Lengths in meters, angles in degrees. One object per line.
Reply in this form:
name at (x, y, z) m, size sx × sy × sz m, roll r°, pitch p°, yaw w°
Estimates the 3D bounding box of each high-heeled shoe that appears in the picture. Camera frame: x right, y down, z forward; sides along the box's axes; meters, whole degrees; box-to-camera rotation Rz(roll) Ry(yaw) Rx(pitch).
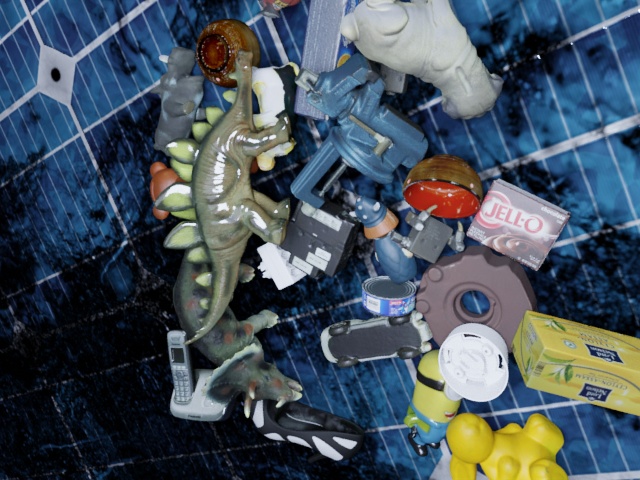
high-heeled shoe at (-0.037, 0.319, 1.004) m, size 0.249 × 0.086 × 0.145 m, roll 47°, pitch 119°, yaw 0°

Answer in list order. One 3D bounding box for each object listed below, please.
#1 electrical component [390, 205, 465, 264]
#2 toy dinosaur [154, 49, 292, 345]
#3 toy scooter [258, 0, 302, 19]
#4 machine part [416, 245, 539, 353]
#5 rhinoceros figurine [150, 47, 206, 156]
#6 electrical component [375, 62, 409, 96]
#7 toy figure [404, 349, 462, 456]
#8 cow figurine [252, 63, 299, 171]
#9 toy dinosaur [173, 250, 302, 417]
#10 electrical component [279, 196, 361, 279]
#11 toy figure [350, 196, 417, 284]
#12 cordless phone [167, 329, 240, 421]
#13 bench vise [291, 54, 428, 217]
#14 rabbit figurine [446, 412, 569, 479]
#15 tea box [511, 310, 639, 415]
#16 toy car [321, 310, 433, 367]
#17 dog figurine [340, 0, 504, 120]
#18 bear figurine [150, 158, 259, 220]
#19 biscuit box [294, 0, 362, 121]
electrical component at (0.165, -0.008, 0.797) m, size 0.102 × 0.045 × 0.078 m, roll 32°, pitch 91°, yaw -22°
toy dinosaur at (-0.144, -0.052, 0.831) m, size 0.199 × 0.105 × 0.470 m, roll 4°, pitch 100°, yaw 3°
toy scooter at (-0.071, -0.392, 0.793) m, size 0.135 × 0.075 × 0.184 m, roll -43°, pitch 47°, yaw 43°
machine part at (0.236, 0.097, 0.815) m, size 0.180 × 0.056 × 0.179 m, roll 8°, pitch 109°, yaw 23°
rhinoceros figurine at (-0.248, -0.241, 0.953) m, size 0.112 × 0.073 × 0.190 m, roll 30°, pitch 118°, yaw 27°
electrical component at (0.110, -0.246, 0.794) m, size 0.094 × 0.021 × 0.063 m, roll 15°, pitch 111°, yaw 21°
toy figure at (0.185, 0.263, 0.876) m, size 0.089 × 0.082 × 0.180 m, roll 24°, pitch 117°, yaw 18°
cow figurine at (-0.068, -0.198, 0.872) m, size 0.098 × 0.068 × 0.167 m, roll -5°, pitch 105°, yaw 2°
toy dinosaur at (-0.190, 0.133, 0.961) m, size 0.131 × 0.192 × 0.404 m, roll -35°, pitch 89°, yaw 28°
electrical component at (-0.002, -0.003, 0.903) m, size 0.115 × 0.058 × 0.134 m, roll 32°, pitch 117°, yaw 17°
toy figure at (0.101, -0.005, 0.840) m, size 0.064 × 0.058 × 0.154 m, roll -23°, pitch 106°, yaw 17°
cordless phone at (-0.242, 0.268, 1.092) m, size 0.147 × 0.089 × 0.184 m, roll -4°, pitch 98°, yaw 28°
bench vise at (0.028, -0.134, 0.778) m, size 0.240 × 0.223 × 0.129 m, roll -49°, pitch 37°, yaw 27°
rabbit figurine at (0.264, 0.318, 0.824) m, size 0.173 × 0.122 × 0.162 m, roll 29°, pitch 140°, yaw -13°
tea box at (0.357, 0.163, 0.722) m, size 0.170 × 0.098 × 0.068 m, roll 15°, pitch 113°, yaw -2°
toy car at (0.093, 0.166, 0.908) m, size 0.202 × 0.056 × 0.073 m, roll -15°, pitch 91°, yaw 28°
dog figurine at (0.134, -0.233, 0.706) m, size 0.172 × 0.121 × 0.190 m, roll -24°, pitch 92°, yaw 0°
bear figurine at (-0.215, -0.089, 0.966) m, size 0.196 × 0.132 × 0.120 m, roll 1°, pitch 96°, yaw 47°
biscuit box at (0.014, -0.286, 0.809) m, size 0.063 × 0.059 × 0.202 m, roll 20°, pitch 113°, yaw 22°
